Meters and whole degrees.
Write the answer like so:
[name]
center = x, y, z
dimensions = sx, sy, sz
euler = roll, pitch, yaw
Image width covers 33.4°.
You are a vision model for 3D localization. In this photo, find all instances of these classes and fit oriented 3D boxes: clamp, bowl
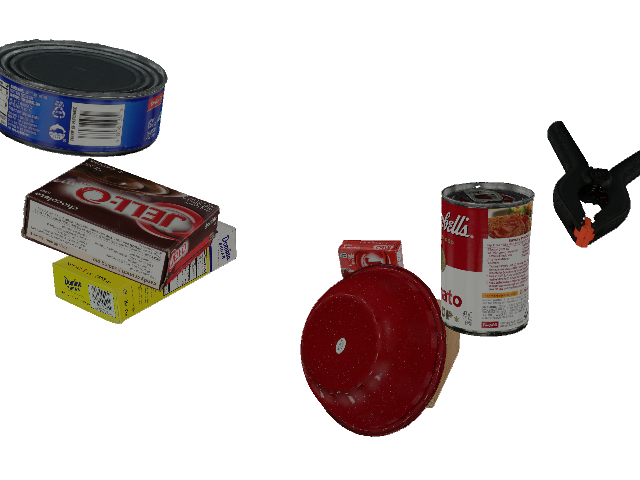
[clamp]
center = 0.280, -0.065, 1.127
dimensions = 0.120, 0.039, 0.171
euler = 17, 46, 20
[bowl]
center = 0.034, 0.097, 0.976
dimensions = 0.162, 0.162, 0.055
euler = 0, -10, 42

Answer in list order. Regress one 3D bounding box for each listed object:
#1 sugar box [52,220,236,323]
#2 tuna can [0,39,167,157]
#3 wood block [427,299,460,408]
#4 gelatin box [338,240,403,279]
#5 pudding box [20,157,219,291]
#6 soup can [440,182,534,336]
[sugar box]
center = -0.177, 0.020, 1.098
dimensions = 0.093, 0.048, 0.175
euler = 20, 35, 31
[tuna can]
center = -0.122, -0.072, 0.536
dimensions = 0.086, 0.034, 0.086
euler = 9, 24, -4
[wood block]
center = 0.146, 0.162, 1.584
dimensions = 0.091, 0.090, 0.205
euler = 4, 18, 16
[gelatin box]
center = 0.064, 0.043, 1.298
dimensions = 0.073, 0.089, 0.030
euler = 2, 30, 17
[pudding box]
center = -0.141, -0.013, 0.761
dimensions = 0.113, 0.039, 0.090
euler = 19, 25, 11
[soup can]
center = 0.124, 0.013, 0.799
dimensions = 0.068, 0.102, 0.068
euler = -1, 17, 0
